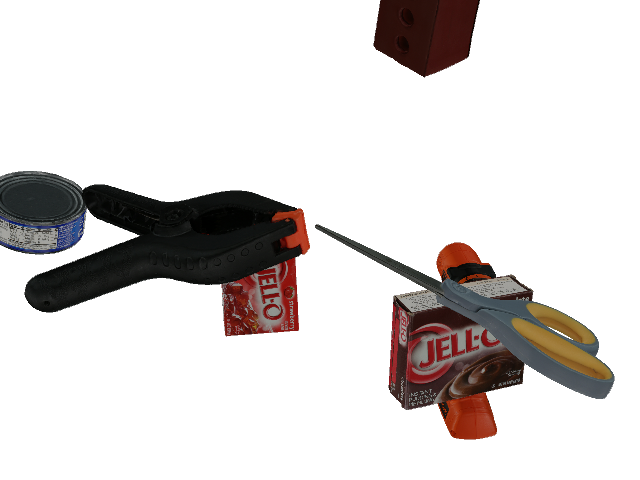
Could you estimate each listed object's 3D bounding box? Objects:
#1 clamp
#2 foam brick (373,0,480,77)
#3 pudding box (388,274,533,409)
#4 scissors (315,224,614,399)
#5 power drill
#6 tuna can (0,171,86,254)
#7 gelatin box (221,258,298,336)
[{"bbox_3d":[-0.096,0.005,0.659,0.172,0.039,0.120,0,42,21],"label":"clamp"},{"bbox_3d":[0.076,-0.165,0.751,0.053,0.078,0.051,36,49,29],"label":"foam brick"},{"bbox_3d":[0.113,0.081,0.865,0.113,0.090,0.039,-10,29,-21],"label":"pudding box"},{"bbox_3d":[0.097,0.035,0.676,0.202,0.016,0.096,33,21,18],"label":"scissors"},{"bbox_3d":[0.162,0.116,1.144,0.057,0.188,0.184,-1,24,-3],"label":"power drill"},{"bbox_3d":[-0.245,-0.024,0.921,0.086,0.034,0.086,10,31,-6],"label":"tuna can"},{"bbox_3d":[-0.059,0.047,1.034,0.073,0.089,0.030,-4,27,-5],"label":"gelatin box"}]
